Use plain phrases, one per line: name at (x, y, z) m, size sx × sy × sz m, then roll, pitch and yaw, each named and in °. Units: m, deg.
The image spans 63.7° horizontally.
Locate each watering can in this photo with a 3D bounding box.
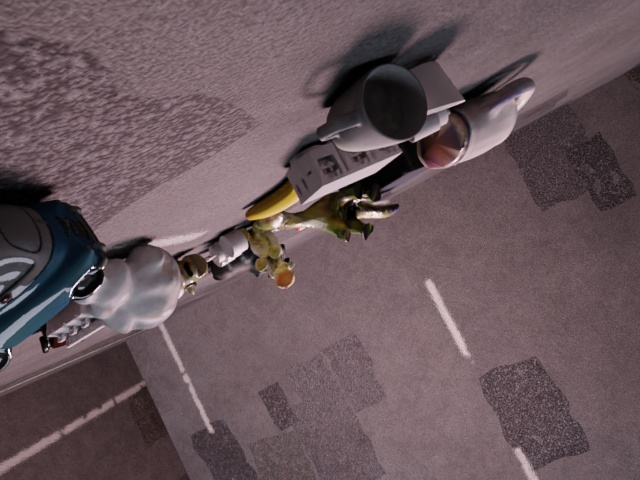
watering can at (0.291, -0.206, 1.049) m, size 0.226 × 0.105 × 0.342 m, roll -26°, pitch 168°, yaw -24°

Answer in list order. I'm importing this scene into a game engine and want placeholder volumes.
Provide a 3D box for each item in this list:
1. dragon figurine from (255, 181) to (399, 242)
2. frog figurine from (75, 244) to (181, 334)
dragon figurine at (0.003, -0.057, 1.127) m, size 0.242 × 0.122 × 0.411 m, roll -2°, pitch 180°, yaw 27°
frog figurine at (-0.281, 0.068, 0.769) m, size 0.138 × 0.123 × 0.158 m, roll -60°, pitch 172°, yaw -10°
